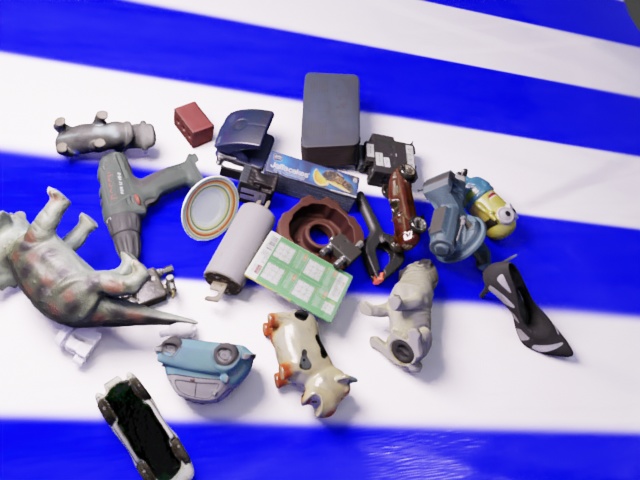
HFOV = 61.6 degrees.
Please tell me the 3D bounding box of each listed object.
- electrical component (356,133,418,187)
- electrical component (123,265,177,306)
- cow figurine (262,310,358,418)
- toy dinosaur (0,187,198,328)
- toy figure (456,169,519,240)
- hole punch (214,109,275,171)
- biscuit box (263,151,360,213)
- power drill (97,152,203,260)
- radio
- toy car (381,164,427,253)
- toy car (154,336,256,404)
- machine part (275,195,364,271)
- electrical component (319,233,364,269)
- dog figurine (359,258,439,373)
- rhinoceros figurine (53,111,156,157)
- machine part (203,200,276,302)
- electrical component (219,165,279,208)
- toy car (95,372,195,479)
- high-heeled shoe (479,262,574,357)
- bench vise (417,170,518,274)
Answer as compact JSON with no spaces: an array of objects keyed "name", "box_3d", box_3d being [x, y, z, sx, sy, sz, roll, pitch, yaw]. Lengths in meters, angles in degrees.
[{"name":"electrical component","box_3d":[0.150,-0.179,1.225,0.134,0.058,0.115,9,57,-11]},{"name":"electrical component","box_3d":[-0.300,0.085,0.946,0.102,0.045,0.078,-15,67,-23]},{"name":"cow figurine","box_3d":[-0.017,0.213,0.934,0.127,0.085,0.195,-9,59,-19]},{"name":"toy dinosaur","box_3d":[-0.405,0.062,0.863,0.405,0.131,0.192,39,79,13]},{"name":"toy figure","box_3d":[0.371,-0.081,1.219,0.082,0.089,0.180,-34,65,-17]},{"name":"hole punch","box_3d":[-0.159,-0.223,1.145,0.116,0.092,0.142,16,61,-2]},{"name":"biscuit box","box_3d":[-0.021,-0.123,1.139,0.203,0.062,0.059,16,57,-7]},{"name":"power drill","box_3d":[-0.311,-0.076,1.027,0.207,0.086,0.232,-22,68,-19]},{"name":"radio","box_3d":[0.025,-0.276,1.219,0.131,0.073,0.229,1,60,2]},{"name":"toy car","box_3d":[0.166,-0.069,1.104,0.053,0.089,0.202,9,56,-21]},{"name":"toy car","box_3d":[-0.188,0.213,0.873,0.162,0.109,0.103,5,76,-3]},{"name":"machine part","box_3d":[-0.002,-0.003,1.079,0.179,0.056,0.179,8,59,-13]},{"name":"electrical component","box_3d":[0.044,0.017,1.032,0.063,0.021,0.094,43,48,11]},{"name":"dog figurine","box_3d":[0.189,0.140,1.035,0.190,0.121,0.172,-25,103,-45]},{"name":"rhinoceros figurine","box_3d":[-0.419,-0.196,1.046,0.190,0.112,0.073,-7,79,-7]},{"name":"machine part","box_3d":[-0.149,0.015,1.013,0.079,0.079,0.243,24,56,-1]},{"name":"electrical component","box_3d":[-0.148,-0.114,1.090,0.119,0.074,0.048,17,57,-11]},{"name":"toy car","box_3d":[-0.270,0.296,0.826,0.073,0.056,0.202,-34,73,-23]},{"name":"high-heeled shoe","box_3d":[0.428,0.135,1.068,0.249,0.145,0.086,33,58,6]},{"name":"bench vise","box_3d":[0.299,-0.021,1.129,0.240,0.129,0.224,45,34,-25]}]
